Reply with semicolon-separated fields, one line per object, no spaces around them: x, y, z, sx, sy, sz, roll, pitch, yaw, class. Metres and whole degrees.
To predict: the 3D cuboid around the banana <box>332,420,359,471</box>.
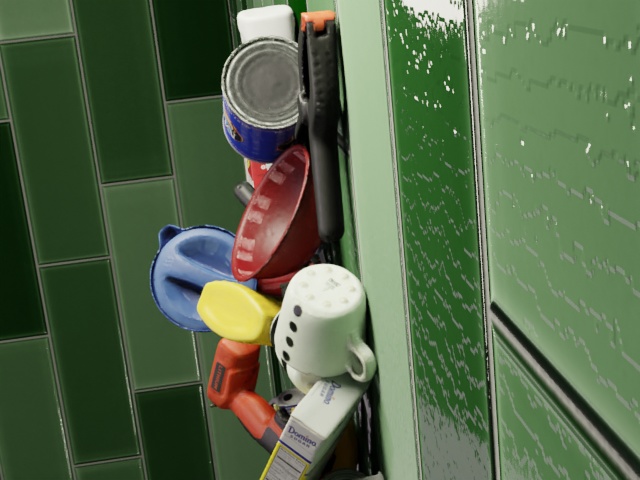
0.008;0.257;1.214;0.037;0.069;0.198;-62;-4;-53;banana

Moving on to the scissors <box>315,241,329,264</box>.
-0.008;0.002;1.245;0.096;0.016;0.202;159;103;-67;scissors

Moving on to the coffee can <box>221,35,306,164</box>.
-0.056;-0.150;1.169;0.140;0.102;0.103;112;150;-78;coffee can

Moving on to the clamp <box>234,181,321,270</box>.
-0.037;0.001;1.341;0.120;0.039;0.172;35;-168;-51;clamp

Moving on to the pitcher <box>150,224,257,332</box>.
-0.142;0.068;1.431;0.243;0.145;0.149;104;171;-84;pitcher

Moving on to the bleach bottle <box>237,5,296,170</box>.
-0.049;-0.156;1.312;0.102;0.068;0.251;-109;10;-71;bleach bottle

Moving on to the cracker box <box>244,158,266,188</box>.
-0.067;-0.058;1.572;0.164;0.072;0.214;-141;45;-81;cracker box

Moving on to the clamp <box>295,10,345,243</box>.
0.001;-0.112;0.981;0.210;0.036;0.164;92;168;-51;clamp

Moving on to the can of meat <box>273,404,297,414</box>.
-0.010;0.250;1.319;0.057;0.084;0.102;92;169;-63;can of meat

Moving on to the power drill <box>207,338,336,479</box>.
-0.050;0.188;1.188;0.188;0.057;0.185;48;136;35;power drill

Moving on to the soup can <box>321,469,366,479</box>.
0.023;0.277;1.106;0.102;0.068;0.068;99;163;-69;soup can

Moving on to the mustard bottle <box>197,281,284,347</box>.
-0.041;0.090;1.183;0.191;0.096;0.058;18;-87;-53;mustard bottle

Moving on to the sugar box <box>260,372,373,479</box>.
-0.013;0.199;1.026;0.093;0.048;0.176;-45;-18;-45;sugar box

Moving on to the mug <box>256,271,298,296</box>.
-0.047;0.047;1.444;0.117;0.081;0.093;109;153;-77;mug

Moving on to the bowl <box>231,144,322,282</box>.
-0.033;-0.019;1.143;0.162;0.055;0.162;-51;25;33;bowl
